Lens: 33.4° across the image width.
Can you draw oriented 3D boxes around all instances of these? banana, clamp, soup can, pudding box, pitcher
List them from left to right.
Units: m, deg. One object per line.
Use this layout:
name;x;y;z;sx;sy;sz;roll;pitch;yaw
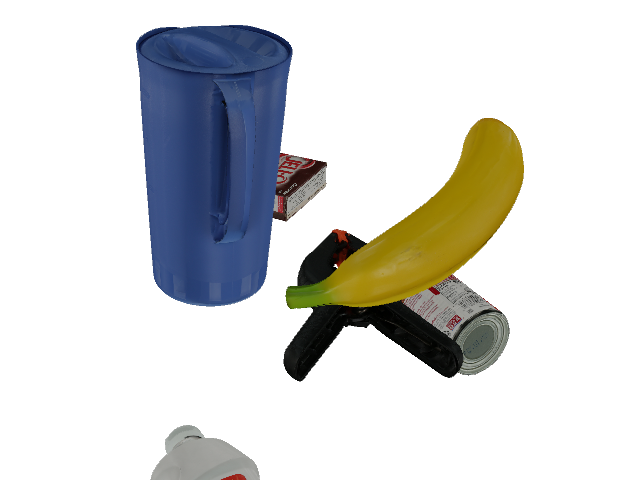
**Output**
pitcher;-0.095;-0.061;0.955;0.145;0.243;0.149;16;31;21
pudding box;-0.055;-0.069;1.312;0.090;0.039;0.113;13;33;23
clamp;0.036;0.047;0.766;0.120;0.039;0.171;9;32;-5
banana;0.065;-0.018;0.567;0.070;0.037;0.197;19;41;34
soup can;0.116;0.069;0.978;0.068;0.068;0.102;0;26;-35

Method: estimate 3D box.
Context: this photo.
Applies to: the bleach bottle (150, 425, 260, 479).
bleach bottle;-0.068;0.215;0.716;0.102;0.068;0.251;-14;33;-16
